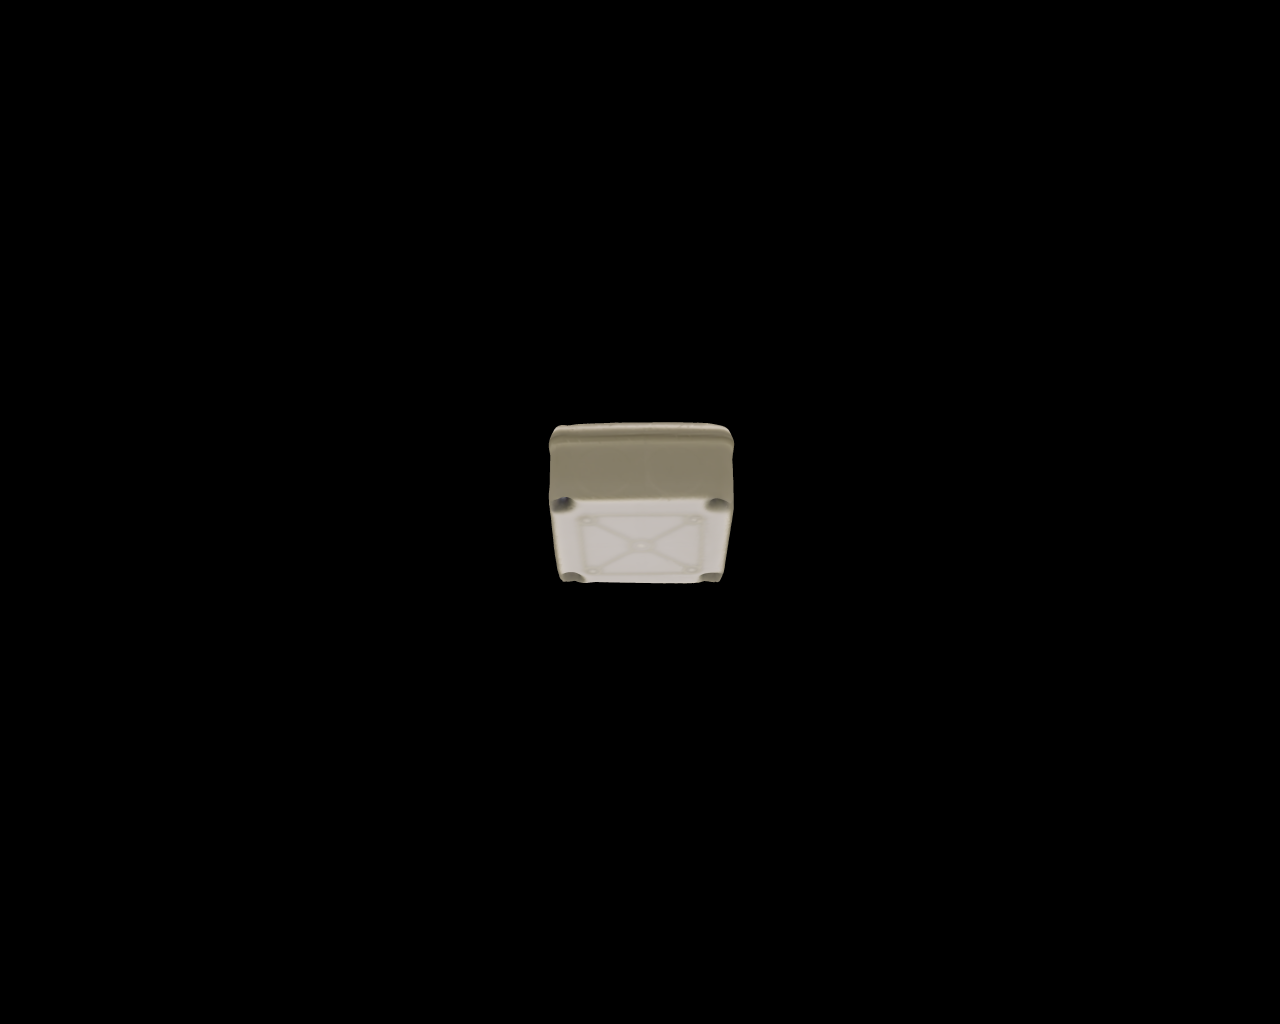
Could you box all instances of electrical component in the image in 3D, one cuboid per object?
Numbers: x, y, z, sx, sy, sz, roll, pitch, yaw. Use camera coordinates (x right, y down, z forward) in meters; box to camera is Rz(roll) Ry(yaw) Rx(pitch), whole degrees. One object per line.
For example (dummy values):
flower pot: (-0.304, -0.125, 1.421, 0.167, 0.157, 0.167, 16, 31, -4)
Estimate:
electrical component: (0.001, -0.003, 0.650, 0.109, 0.056, 0.108, 0, -32, 0)
